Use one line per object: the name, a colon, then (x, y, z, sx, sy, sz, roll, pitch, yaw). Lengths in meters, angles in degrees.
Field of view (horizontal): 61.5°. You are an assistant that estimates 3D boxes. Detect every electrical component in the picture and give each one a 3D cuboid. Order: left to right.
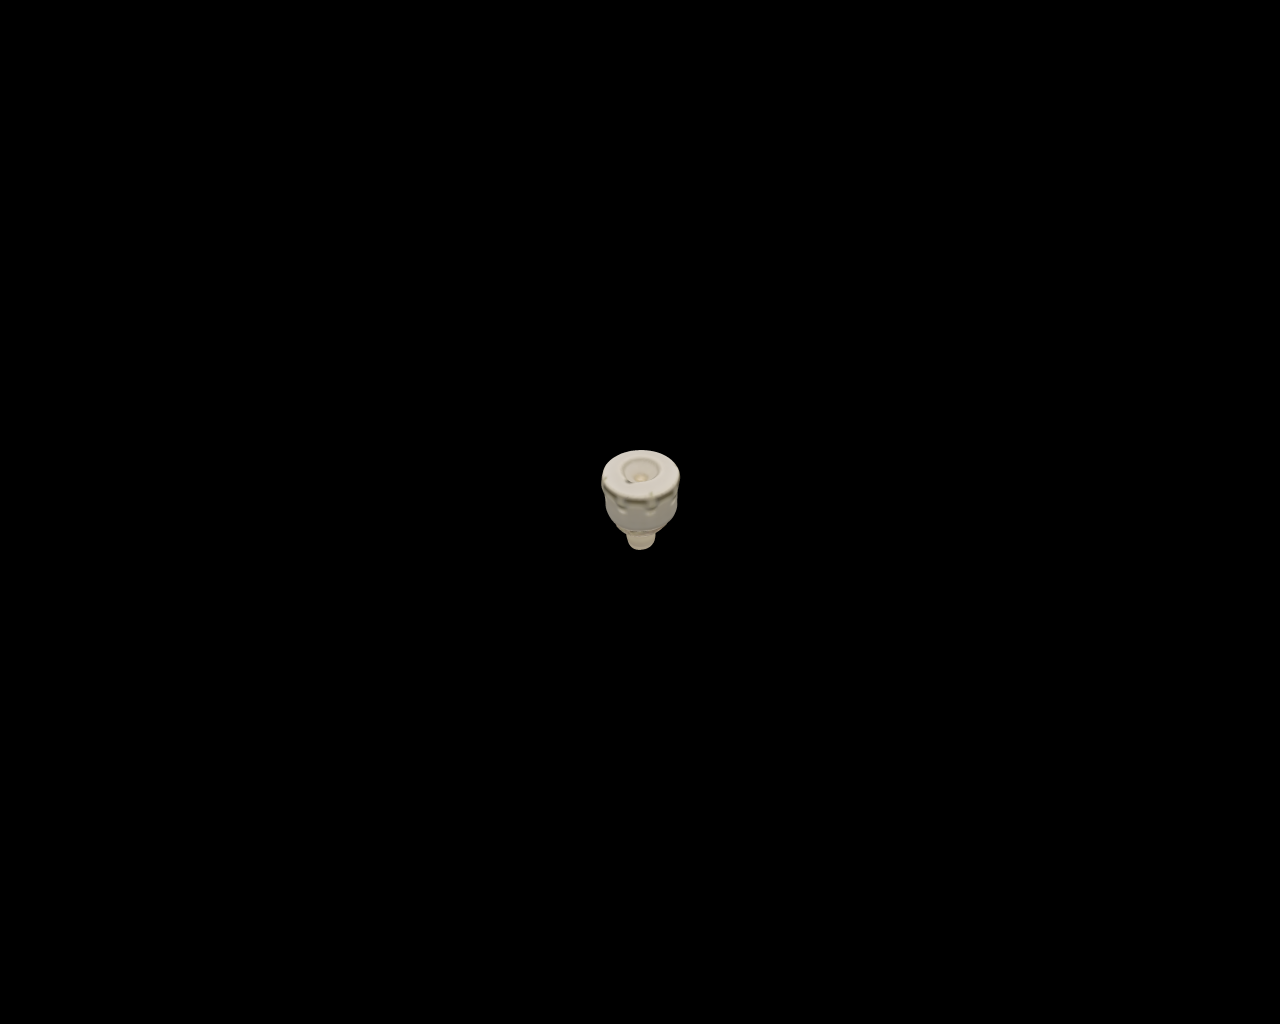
electrical component: (0.001, -0.003, 0.650, 0.048, 0.062, 0.048, 0, 40, 0)
